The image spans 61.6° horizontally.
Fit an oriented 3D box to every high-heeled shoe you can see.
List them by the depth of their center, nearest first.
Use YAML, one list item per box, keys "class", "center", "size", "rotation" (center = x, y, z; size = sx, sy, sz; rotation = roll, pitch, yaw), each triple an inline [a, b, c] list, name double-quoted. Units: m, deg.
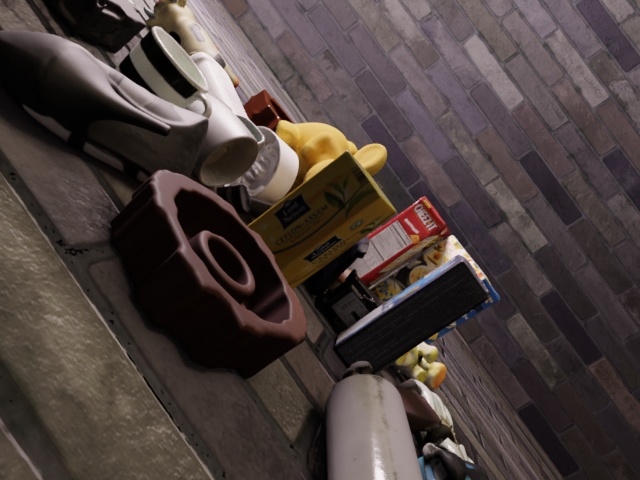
- class: "high-heeled shoe"
  center: [-0.184, -0.105, 0.474]
  size: [0.145, 0.086, 0.249]
  rotation: [23, -4, -6]

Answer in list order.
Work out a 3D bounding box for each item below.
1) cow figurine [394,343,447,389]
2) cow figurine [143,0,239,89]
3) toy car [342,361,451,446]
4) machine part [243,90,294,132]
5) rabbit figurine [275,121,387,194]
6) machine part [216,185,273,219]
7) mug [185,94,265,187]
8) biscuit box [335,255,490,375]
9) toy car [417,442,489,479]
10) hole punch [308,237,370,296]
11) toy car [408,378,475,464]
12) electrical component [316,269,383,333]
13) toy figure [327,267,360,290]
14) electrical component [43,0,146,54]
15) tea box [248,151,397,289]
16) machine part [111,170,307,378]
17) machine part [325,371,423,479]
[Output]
- class: "cow figurine"
  center: [0.141, 0.189, 0.887]
  size: [0.098, 0.068, 0.167]
  rotation: [20, -21, 48]
- class: "cow figurine"
  center: [-0.228, -0.342, 0.933]
  size: [0.195, 0.085, 0.127]
  rotation: [60, 7, 23]
- class: "toy car"
  center: [0.095, 0.209, 0.664]
  size: [0.202, 0.053, 0.089]
  rotation: [35, 12, -51]
- class: "machine part"
  center: [-0.080, -0.190, 1.087]
  size: [0.200, 0.087, 0.202]
  rotation: [49, 10, -28]
- class: "rabbit figurine"
  center: [0.012, -0.092, 0.776]
  size: [0.173, 0.162, 0.121]
  rotation: [-106, -157, -62]
- class: "machine part"
  center: [-0.070, -0.034, 0.682]
  size: [0.138, 0.084, 0.039]
  rotation: [22, 73, -53]
- class: "mug"
  center: [-0.127, -0.133, 0.655]
  size: [0.109, 0.080, 0.107]
  rotation: [-26, 68, -35]
- class: "biscuit box"
  center: [0.118, 0.100, 0.698]
  size: [0.063, 0.203, 0.059]
  rotation: [55, 9, -2]
- class: "toy car"
  center: [0.114, 0.259, 0.442]
  size: [0.109, 0.103, 0.162]
  rotation: [40, 14, -50]
- class: "hole punch"
  center: [-0.002, -0.002, 0.766]
  size: [0.092, 0.116, 0.142]
  rotation: [42, 13, -19]
- class: "toy car"
  center: [0.170, 0.279, 0.761]
  size: [0.073, 0.056, 0.202]
  rotation: [48, 12, -29]
- class: "electrical component"
  center: [0.055, 0.109, 0.760]
  size: [0.119, 0.075, 0.048]
  rotation: [55, 9, -10]
- class: "toy figure"
  center: [0.046, 0.081, 0.820]
  size: [0.154, 0.064, 0.058]
  rotation: [59, 29, 5]
- class: "electrical component"
  center: [-0.267, -0.281, 0.616]
  size: [0.115, 0.058, 0.134]
  rotation: [55, 10, -4]
- class: "tea box"
  center: [-0.007, -0.013, 0.600]
  size: [0.068, 0.169, 0.098]
  rotation: [57, 12, 15]
- class: "machine part"
  center: [-0.086, 0.027, 0.435]
  size: [0.179, 0.056, 0.179]
  rotation: [50, 11, -14]
- class: "machine part"
  center: [0.043, 0.186, 0.438]
  size: [0.079, 0.079, 0.243]
  rotation: [51, 10, -15]
